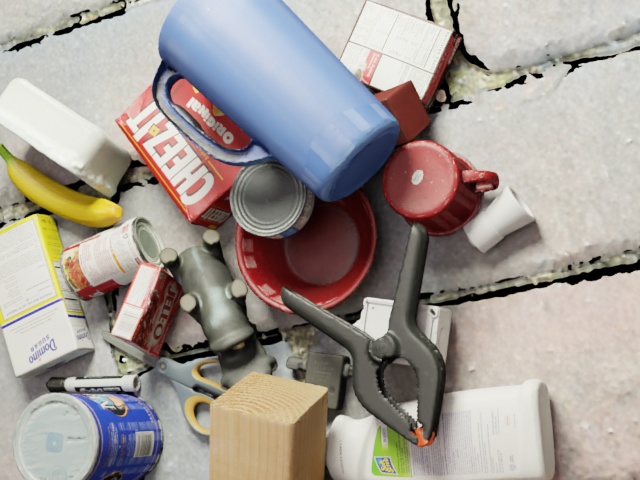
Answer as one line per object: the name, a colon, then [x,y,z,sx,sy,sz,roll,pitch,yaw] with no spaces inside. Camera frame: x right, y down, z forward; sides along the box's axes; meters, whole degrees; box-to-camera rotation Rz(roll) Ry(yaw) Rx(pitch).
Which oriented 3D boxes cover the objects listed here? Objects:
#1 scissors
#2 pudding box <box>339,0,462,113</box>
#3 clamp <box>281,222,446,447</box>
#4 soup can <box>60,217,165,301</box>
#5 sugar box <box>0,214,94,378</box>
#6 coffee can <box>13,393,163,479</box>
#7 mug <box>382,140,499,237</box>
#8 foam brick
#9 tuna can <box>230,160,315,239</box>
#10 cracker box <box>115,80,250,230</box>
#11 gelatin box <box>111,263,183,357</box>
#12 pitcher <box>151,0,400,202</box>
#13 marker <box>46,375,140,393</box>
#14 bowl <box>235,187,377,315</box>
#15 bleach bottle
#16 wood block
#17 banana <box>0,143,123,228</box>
scissors: [-0.171,0.163,1.206,0.202,0.016,0.096,6,87,25]
pudding box: [0.083,-0.199,1.148,0.114,0.039,0.090,26,92,21]
clamp: [0.055,0.105,1.047,0.165,0.036,0.210,-20,77,19]
soup can: [-0.237,0.021,1.225,0.102,0.068,0.068,-22,75,16]
sugar box: [-0.339,0.066,1.271,0.093,0.048,0.176,-24,78,17]
coffee can: [-0.249,0.218,1.161,0.103,0.140,0.103,-3,81,21]
mug: [0.124,-0.055,1.087,0.117,0.081,0.093,-3,81,21]
foam brick: [0.065,-0.124,1.115,0.078,0.051,0.053,-16,108,42]
tuna can: [-0.049,-0.044,1.117,0.086,0.033,0.086,-3,82,21]
cracker box: [-0.102,-0.143,1.194,0.214,0.072,0.164,-42,71,11]
gelatin box: [-0.188,0.078,1.186,0.030,0.073,0.089,15,75,22]
pitcher: [-0.046,-0.146,1.069,0.243,0.144,0.149,45,138,15]
marker: [-0.266,0.168,1.240,0.121,0.020,0.020,-4,81,21]
bowl: [-0.008,0.001,1.144,0.162,0.055,0.162,-3,81,21]
bleach bottle: [0.103,0.198,1.069,0.251,0.068,0.102,-7,79,23]
wood block: [-0.052,0.249,1.067,0.090,0.090,0.206,9,108,22]
banana: [-0.305,-0.051,1.263,0.198,0.069,0.037,25,72,22]
